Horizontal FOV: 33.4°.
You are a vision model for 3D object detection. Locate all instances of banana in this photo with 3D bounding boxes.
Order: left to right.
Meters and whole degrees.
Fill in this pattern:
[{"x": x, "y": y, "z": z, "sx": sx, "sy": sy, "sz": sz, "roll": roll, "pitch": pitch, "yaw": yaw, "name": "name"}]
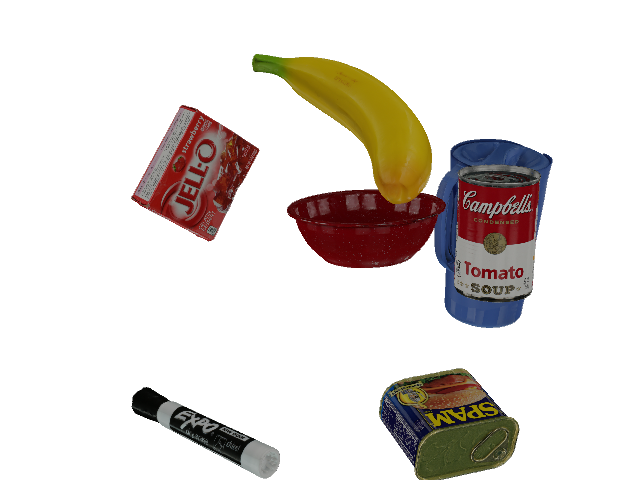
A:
[{"x": 0.025, "y": -0.073, "z": 0.668, "sx": 0.069, "sy": 0.037, "sz": 0.198, "roll": -15, "pitch": 35, "yaw": -22, "name": "banana"}]

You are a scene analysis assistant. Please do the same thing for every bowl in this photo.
[{"x": 0.048, "y": -0.010, "z": 1.086, "sx": 0.162, "sy": 0.055, "sz": 0.162, "roll": -3, "pitch": 14, "yaw": 0, "name": "bowl"}]

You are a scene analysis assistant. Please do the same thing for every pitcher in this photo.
[{"x": 0.224, "y": -0.006, "z": 1.444, "sx": 0.149, "sy": 0.243, "sz": 0.145, "roll": 4, "pitch": 23, "yaw": 4, "name": "pitcher"}]

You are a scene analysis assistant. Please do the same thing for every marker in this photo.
[{"x": -0.075, "y": 0.117, "z": 0.660, "sx": 0.121, "sy": 0.020, "sz": 0.020, "roll": 17, "pitch": 11, "yaw": 39, "name": "marker"}]

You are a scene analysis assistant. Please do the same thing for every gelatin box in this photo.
[{"x": -0.101, "y": -0.054, "z": 0.870, "sx": 0.073, "sy": 0.089, "sz": 0.030, "roll": 30, "pitch": -4, "yaw": -41, "name": "gelatin box"}]

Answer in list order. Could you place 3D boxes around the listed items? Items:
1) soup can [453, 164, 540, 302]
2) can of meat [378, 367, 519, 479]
[{"x": 0.146, "y": -0.007, "z": 0.892, "sx": 0.068, "sy": 0.102, "sz": 0.068, "roll": 0, "pitch": 17, "yaw": 0, "name": "soup can"}, {"x": 0.114, "y": 0.165, "z": 0.971, "sx": 0.102, "sy": 0.057, "sz": 0.084, "roll": -7, "pitch": 31, "yaw": -22, "name": "can of meat"}]
